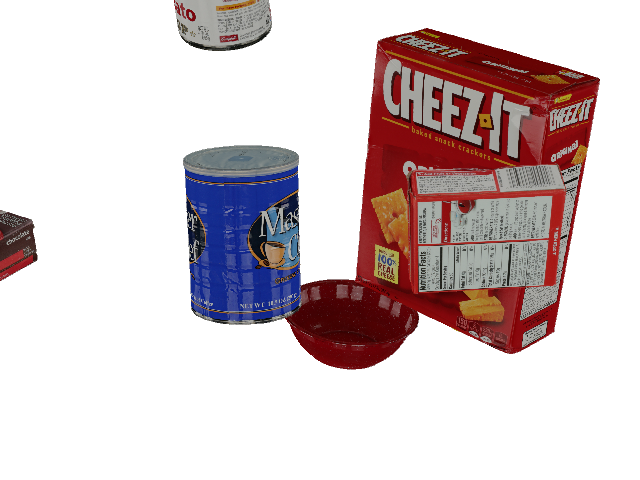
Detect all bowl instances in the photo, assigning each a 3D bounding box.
[{"bbox_3d":[0.033,0.105,1.254,0.162,0.055,0.162,4,24,-2],"label":"bowl"}]

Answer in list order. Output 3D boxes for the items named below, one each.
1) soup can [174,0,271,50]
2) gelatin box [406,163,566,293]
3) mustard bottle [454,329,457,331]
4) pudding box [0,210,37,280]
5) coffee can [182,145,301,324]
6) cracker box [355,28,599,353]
[{"bbox_3d":[-0.068,-0.188,0.717,0.068,0.102,0.068,-2,39,1],"label":"soup can"},{"bbox_3d":[0.096,-0.007,0.628,0.089,0.073,0.030,-3,39,3],"label":"gelatin box"},{"bbox_3d":[0.146,-0.007,1.088,0.058,0.192,0.096,-10,37,-15],"label":"mustard bottle"},{"bbox_3d":[-0.274,0.005,0.760,0.114,0.039,0.089,14,30,28],"label":"pudding box"},{"bbox_3d":[-0.069,-0.007,0.962,0.103,0.140,0.103,-1,16,0],"label":"coffee can"},{"bbox_3d":[0.113,-0.040,0.833,0.164,0.214,0.071,26,34,37],"label":"cracker box"}]
